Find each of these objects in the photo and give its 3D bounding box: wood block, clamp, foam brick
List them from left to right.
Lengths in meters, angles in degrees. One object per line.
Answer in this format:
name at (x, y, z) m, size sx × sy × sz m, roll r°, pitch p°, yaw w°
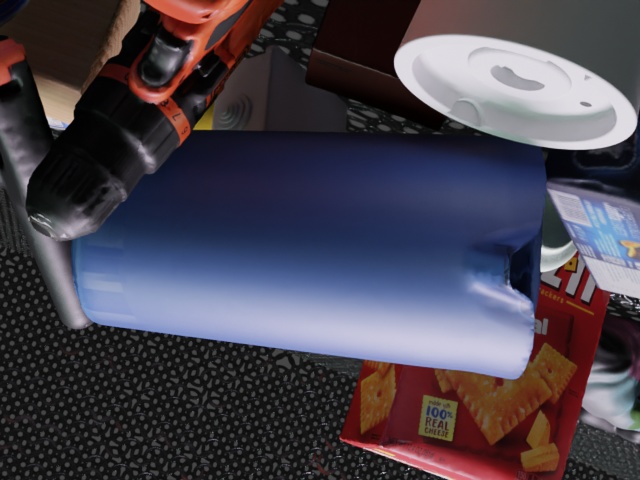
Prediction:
wood block at (-0.220, -0.150, 0.635) m, size 0.206 × 0.091 × 0.090 m, roll 20°, pitch 169°, yaw -5°
clamp at (-0.160, -0.038, 0.573) m, size 0.164 × 0.036 × 0.210 m, roll 60°, pitch 161°, yaw 6°
foam brick at (0.037, -0.099, 0.548) m, size 0.078 × 0.051 × 0.053 m, roll 20°, pitch 167°, yaw -1°

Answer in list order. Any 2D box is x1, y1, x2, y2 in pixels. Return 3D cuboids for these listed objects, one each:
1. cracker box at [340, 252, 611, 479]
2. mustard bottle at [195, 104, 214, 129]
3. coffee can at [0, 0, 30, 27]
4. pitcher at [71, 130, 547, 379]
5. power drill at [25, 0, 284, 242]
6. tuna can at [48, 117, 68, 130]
cracker box at (0.126, 0.076, 0.805) m, size 0.164 × 0.213 × 0.072 m, roll 24°, pitch 166°, yaw -23°
mustard bottle at (-0.100, -0.082, 0.833) m, size 0.096 × 0.058 × 0.191 m, roll 11°, pitch 166°, yaw 27°
coffee can at (-0.176, -0.161, 0.480) m, size 0.102 × 0.103 × 0.140 m, roll 21°, pitch 168°, yaw -10°
pitcher at (-0.004, 0.001, 0.592) m, size 0.243 × 0.145 × 0.149 m, roll 4°, pitch 141°, yaw 1°
power drill at (-0.063, -0.093, 0.458) m, size 0.057 × 0.184 × 0.188 m, roll 35°, pitch 160°, yaw -5°
tuna can at (-0.168, -0.118, 0.707) m, size 0.086 × 0.086 × 0.034 m, roll 19°, pitch 167°, yaw 2°
